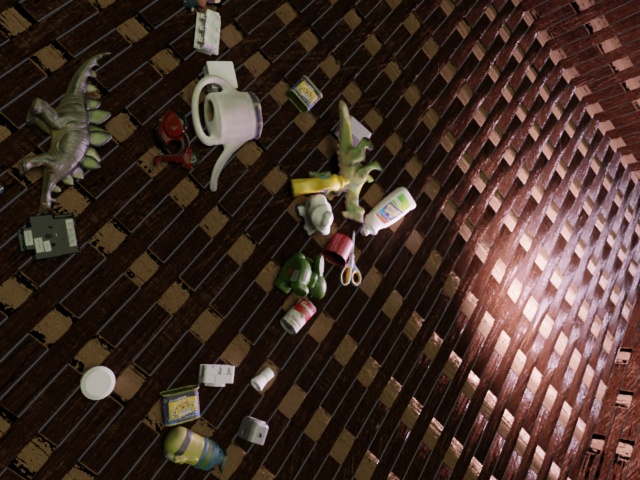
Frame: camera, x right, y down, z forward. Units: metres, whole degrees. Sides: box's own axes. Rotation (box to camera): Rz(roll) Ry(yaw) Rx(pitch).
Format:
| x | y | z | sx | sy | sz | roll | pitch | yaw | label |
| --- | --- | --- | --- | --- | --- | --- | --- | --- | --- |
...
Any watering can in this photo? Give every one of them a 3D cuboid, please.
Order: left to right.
| x | y | z | sx | sy | sz | roll | pitch | yaw | label |
| --- | --- | --- | --- | --- | --- | --- | --- | --- | --- |
| -0.282 | -0.335 | 1.597 | 0.226 | 0.104 | 0.345 | -14 | 102 | -34 | watering can |

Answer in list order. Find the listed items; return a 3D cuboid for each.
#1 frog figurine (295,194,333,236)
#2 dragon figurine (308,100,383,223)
| x | y | z | sx | sy | sz | roll | pitch | yaw | label |
| --- | --- | --- | --- | --- | --- | --- | --- | --- | --- |
| 0.005 | -0.085 | 1.688 | 0.123 | 0.158 | 0.138 | -2 | 84 | -33 | frog figurine |
| 0.071 | -0.248 | 1.779 | 0.245 | 0.122 | 0.406 | -33 | 107 | -16 | dragon figurine |
